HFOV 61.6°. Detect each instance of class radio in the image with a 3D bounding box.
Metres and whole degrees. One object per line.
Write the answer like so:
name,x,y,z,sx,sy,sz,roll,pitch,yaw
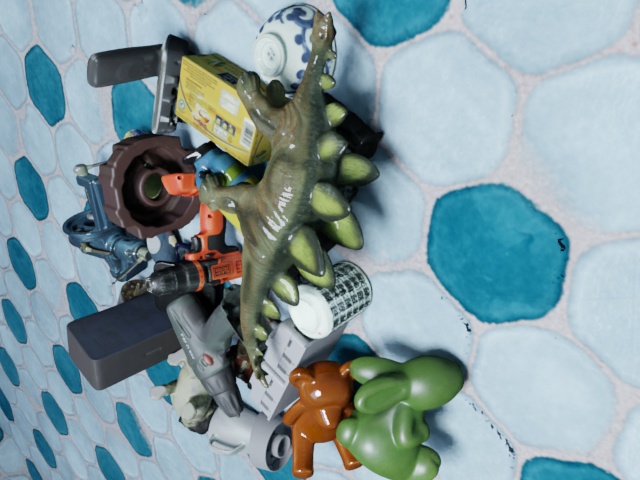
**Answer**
radio,-0.352,0.179,1.026,0.131,0.229,0.073,29,123,33

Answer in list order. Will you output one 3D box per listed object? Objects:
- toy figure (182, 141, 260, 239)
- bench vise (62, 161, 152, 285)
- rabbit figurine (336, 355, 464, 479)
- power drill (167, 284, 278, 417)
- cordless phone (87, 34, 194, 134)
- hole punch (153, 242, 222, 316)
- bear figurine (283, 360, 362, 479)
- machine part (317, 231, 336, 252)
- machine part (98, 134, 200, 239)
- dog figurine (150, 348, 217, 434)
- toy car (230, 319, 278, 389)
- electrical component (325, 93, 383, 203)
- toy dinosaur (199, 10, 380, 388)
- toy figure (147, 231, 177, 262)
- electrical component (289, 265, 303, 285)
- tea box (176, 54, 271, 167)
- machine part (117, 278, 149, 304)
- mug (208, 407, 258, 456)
toy figure,-0.119,-0.068,0.794,0.180,0.082,0.089,51,141,-8
bench vise,-0.438,-0.035,1.086,0.224,0.129,0.240,20,127,36
rabbit figurine,0.107,0.211,0.712,0.159,0.121,0.170,30,106,-16
power drill,-0.152,0.174,0.889,0.232,0.086,0.207,57,139,5
cordless phone,-0.265,-0.224,0.807,0.089,0.184,0.146,36,128,19
hole punch,-0.233,0.072,0.987,0.116,0.092,0.142,10,115,5
bear figurine,0.012,0.260,0.791,0.195,0.120,0.132,103,159,-56
machine part,-0.002,-0.002,0.771,0.139,0.039,0.084,-43,72,45
machine part,-0.278,-0.091,0.888,0.056,0.179,0.179,17,118,38
dog figurine,-0.234,0.292,1.078,0.121,0.172,0.190,36,162,20
toy car,-0.124,0.188,0.952,0.089,0.053,0.202,40,128,18
electrical component,0.002,-0.122,0.702,0.134,0.058,0.114,41,128,21
toy dinosaur,-0.047,-0.031,0.656,0.199,0.105,0.470,33,120,25
toy figure,-0.302,-0.028,1.015,0.064,0.058,0.154,-7,104,6
electrical component,-0.060,0.048,0.825,0.102,0.045,0.078,56,176,2
tea box,-0.129,-0.191,0.781,0.170,0.068,0.098,39,129,24
machine part,-0.410,0.166,1.175,0.079,0.079,0.243,45,131,18
mug,-0.152,0.366,1.020,0.107,0.109,0.080,11,110,22
